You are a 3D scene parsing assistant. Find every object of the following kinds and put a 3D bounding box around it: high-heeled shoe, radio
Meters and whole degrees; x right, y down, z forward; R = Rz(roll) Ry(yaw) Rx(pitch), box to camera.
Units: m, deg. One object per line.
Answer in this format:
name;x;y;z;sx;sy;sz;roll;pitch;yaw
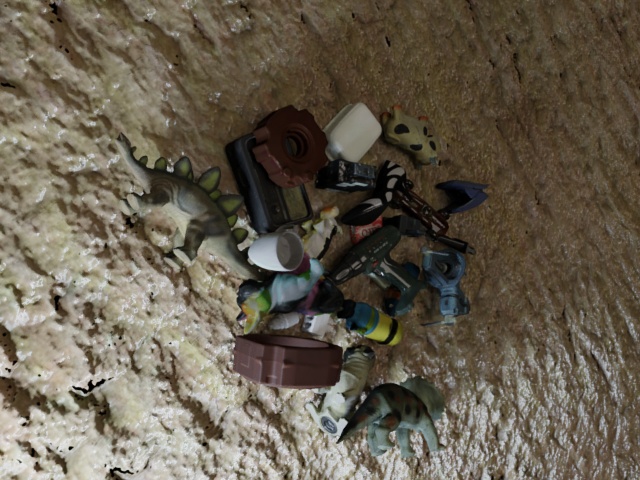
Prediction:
high-heeled shoe;0.129;-0.126;1.356;0.249;0.086;0.145;-18;64;-30
radio;-0.114;-0.133;1.206;0.131;0.073;0.229;-24;98;-36

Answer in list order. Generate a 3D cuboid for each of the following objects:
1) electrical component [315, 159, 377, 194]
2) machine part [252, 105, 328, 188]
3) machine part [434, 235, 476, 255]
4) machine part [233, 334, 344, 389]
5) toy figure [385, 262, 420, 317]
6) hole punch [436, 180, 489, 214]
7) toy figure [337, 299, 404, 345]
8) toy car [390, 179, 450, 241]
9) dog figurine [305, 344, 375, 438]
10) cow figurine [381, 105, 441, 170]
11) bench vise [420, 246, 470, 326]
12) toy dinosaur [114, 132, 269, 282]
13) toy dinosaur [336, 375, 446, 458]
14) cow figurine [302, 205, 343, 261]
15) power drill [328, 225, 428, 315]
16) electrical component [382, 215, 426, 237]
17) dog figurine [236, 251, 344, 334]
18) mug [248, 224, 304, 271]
electrical component;0.069;-0.152;1.293;0.115;0.134;0.058;5;82;-33
machine part;-0.061;-0.206;1.175;0.179;0.056;0.179;6;80;-36
machine part;0.372;0.005;1.519;0.139;0.084;0.039;21;103;-17
machine part;-0.069;0.254;1.138;0.201;0.201;0.087;7;85;-33
toy figure;0.212;0.132;1.413;0.064;0.058;0.154;38;73;-19
hole punch;0.399;-0.116;1.509;0.116;0.142;0.092;2;84;-19
toy figure;0.128;0.208;1.334;0.180;0.089;0.082;35;81;-29
toy car;0.269;-0.084;1.450;0.202;0.053;0.089;40;70;-11
dog figurine;0.070;0.360;1.292;0.190;0.121;0.172;-29;137;-48
cow figurine;0.253;-0.270;1.449;0.195;0.085;0.127;15;73;-34
bench vise;0.325;0.104;1.437;0.240;0.129;0.223;44;56;-42
toy dinosaur;-0.244;-0.037;1.105;0.198;0.105;0.470;-53;124;-28
toy dinosaur;0.178;0.407;1.277;0.404;0.131;0.192;28;42;-42
cow figurine;-0.001;-0.004;1.277;0.167;0.068;0.098;-44;116;-23
power drill;0.151;0.088;1.323;0.207;0.086;0.232;44;63;-2
electrical component;0.223;-0.035;1.393;0.075;0.119;0.047;12;81;-29
dog figurine;-0.076;0.135;1.177;0.219;0.109;0.191;-38;117;-8
mug;-0.096;0.013;1.131;0.080;0.107;0.109;42;56;-39
